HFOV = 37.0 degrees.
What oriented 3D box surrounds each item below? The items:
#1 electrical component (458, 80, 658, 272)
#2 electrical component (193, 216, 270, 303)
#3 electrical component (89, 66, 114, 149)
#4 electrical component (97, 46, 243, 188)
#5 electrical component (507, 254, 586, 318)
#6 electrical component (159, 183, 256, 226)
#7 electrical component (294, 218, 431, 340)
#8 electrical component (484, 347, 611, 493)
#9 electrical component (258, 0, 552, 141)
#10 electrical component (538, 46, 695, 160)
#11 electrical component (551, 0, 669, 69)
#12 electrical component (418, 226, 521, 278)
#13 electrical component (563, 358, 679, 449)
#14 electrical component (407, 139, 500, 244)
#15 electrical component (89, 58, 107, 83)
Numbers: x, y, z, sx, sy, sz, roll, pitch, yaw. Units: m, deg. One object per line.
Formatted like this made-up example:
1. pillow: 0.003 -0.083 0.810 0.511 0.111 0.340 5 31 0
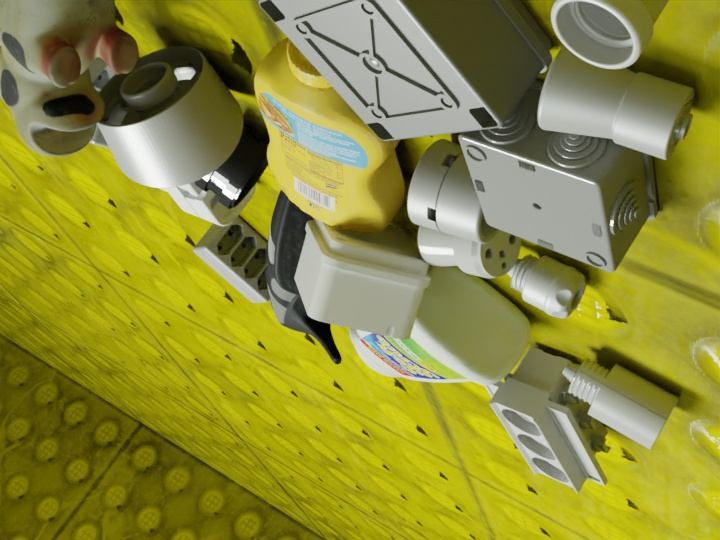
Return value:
1. electrical component: 0.106 -0.051 0.577 0.100 0.048 0.099 24 158 31
2. electrical component: -0.123 -0.011 1.066 0.083 0.047 0.076 43 160 -20
3. electrical component: -0.198 -0.134 0.887 0.047 0.065 0.077 24 -173 30
4. electrical component: -0.140 -0.113 0.777 0.099 0.099 0.064 19 149 40
5. electrical component: 0.117 0.006 0.714 0.061 0.035 0.035 28 160 26
6. electrical component: -0.138 -0.087 0.901 0.059 0.053 0.095 21 156 36
7. electrical component: 0.000 0.000 0.777 0.078 0.057 0.113 13 -167 -13
8. electrical component: 0.158 0.120 0.873 0.079 0.063 0.121 19 155 39
9. electrical component: 0.021 -0.122 0.539 0.108 0.056 0.109 45 159 -26
10. electrical component: 0.122 -0.077 0.502 0.065 0.044 0.044 23 158 21
11. electrical component: 0.106 -0.111 0.436 0.040 0.046 0.040 32 161 12
12. electrical component: 0.073 -0.020 0.713 0.055 0.045 0.045 14 152 46
13. electrical component: 0.186 0.092 0.787 0.081 0.043 0.043 30 160 18
14. electrical component: 0.063 -0.047 0.654 0.047 0.055 0.055 22 157 25
15. electrical component: -0.242 -0.187 0.804 0.057 0.078 0.113 21 157 29
